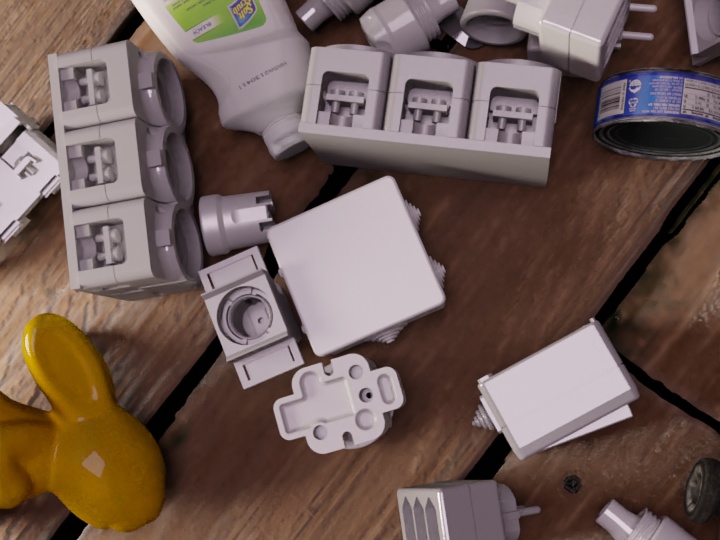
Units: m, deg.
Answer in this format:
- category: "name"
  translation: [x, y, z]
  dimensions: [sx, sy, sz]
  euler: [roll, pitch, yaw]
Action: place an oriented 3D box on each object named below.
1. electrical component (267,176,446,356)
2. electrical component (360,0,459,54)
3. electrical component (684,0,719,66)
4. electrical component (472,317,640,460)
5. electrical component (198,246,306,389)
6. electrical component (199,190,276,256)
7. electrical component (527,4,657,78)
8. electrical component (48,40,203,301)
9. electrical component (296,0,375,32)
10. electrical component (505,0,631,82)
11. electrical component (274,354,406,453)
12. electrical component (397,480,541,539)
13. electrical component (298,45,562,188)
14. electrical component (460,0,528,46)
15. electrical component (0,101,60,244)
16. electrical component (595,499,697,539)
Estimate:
- category: "electrical component"
  translation: [0.000, 0.000, 0.688]
  dimensions: [0.100, 0.048, 0.099]
  euler: [-24, 80, 5]
- category: "electrical component"
  translation: [0.034, -0.163, 0.707]
  dimensions: [0.062, 0.043, 0.043]
  euler: [-30, 80, 2]
- category: "electrical component"
  translation: [0.237, -0.197, 0.667]
  dimensions: [0.063, 0.079, 0.121]
  euler: [-2, 82, -21]
- category: "electrical component"
  translation: [0.116, 0.079, 0.655]
  dimensions: [0.096, 0.062, 0.061]
  euler: [-29, 80, 4]
- category: "electrical component"
  translation: [-0.067, 0.031, 0.687]
  dimensions: [0.042, 0.064, 0.081]
  euler: [-23, 80, 4]
- category: "electrical component"
  translation: [-0.080, -0.032, 0.710]
  dimensions: [0.046, 0.040, 0.040]
  euler: [-9, 82, 1]
- category: "electrical component"
  translation: [0.149, -0.161, 0.687]
  dimensions: [0.077, 0.047, 0.065]
  euler: [7, 83, 11]
- category: "electrical component"
  translation: [-0.146, -0.061, 0.695]
  dimensions: [0.062, 0.089, 0.150]
  euler: [-9, 82, 11]
- category: "electrical component"
  translation: [-0.015, -0.186, 0.717]
  dimensions: [0.062, 0.043, 0.043]
  euler: [-42, 79, 7]
- category: "electrical component"
  translation: [0.115, -0.154, 0.632]
  dimensions: [0.077, 0.066, 0.047]
  euler: [24, 86, 13]
- category: "electrical component"
  translation: [-0.009, 0.084, 0.675]
  dimensions: [0.078, 0.057, 0.058]
  euler: [-17, 81, 6]
- category: "electrical component"
  translation: [0.072, 0.151, 0.655]
  dimensions: [0.077, 0.066, 0.047]
  euler: [-5, 81, -21]
- category: "electrical component"
  translation: [0.047, -0.098, 0.673]
  dimensions: [0.150, 0.089, 0.061]
  euler: [7, 84, 9]
- category: "electrical component"
  translation: [0.092, -0.186, 0.701]
  dimensions: [0.044, 0.044, 0.065]
  euler: [8, 75, 9]
- category: "electrical component"
  translation: [-0.255, -0.047, 0.724]
  dimensions: [0.063, 0.079, 0.121]
  euler: [42, 90, -11]
- category: "electrical component"
  translation: [0.171, 0.164, 0.645]
  dimensions: [0.062, 0.043, 0.043]
  euler: [39, 90, 12]
